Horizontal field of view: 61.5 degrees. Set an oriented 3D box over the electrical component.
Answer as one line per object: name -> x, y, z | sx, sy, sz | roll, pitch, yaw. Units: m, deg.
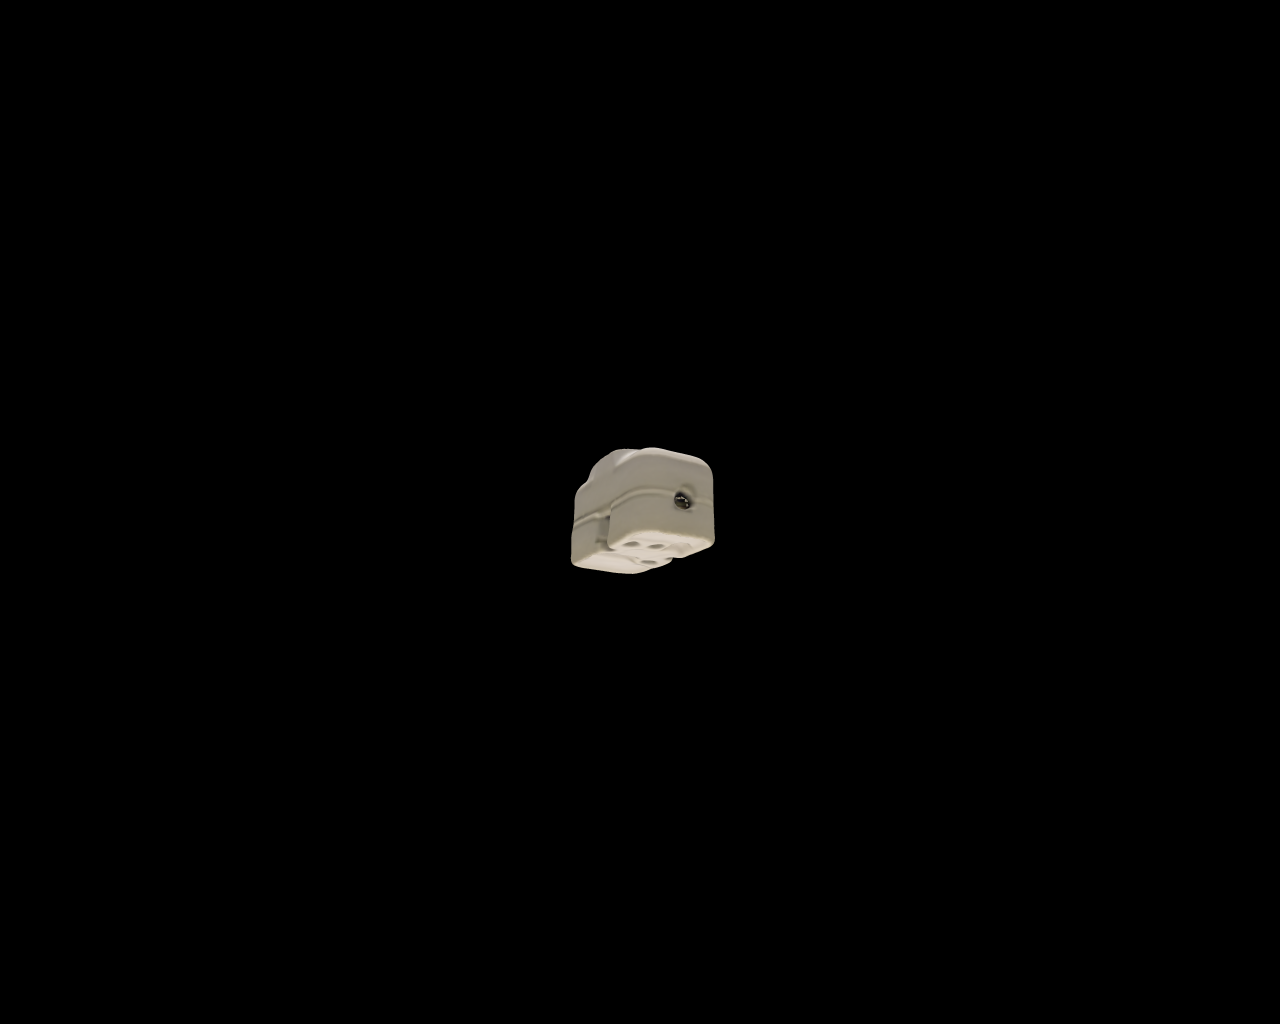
electrical component -> 0.001, -0.003, 0.650 | 0.054, 0.059, 0.095 | 11, -21, -30
